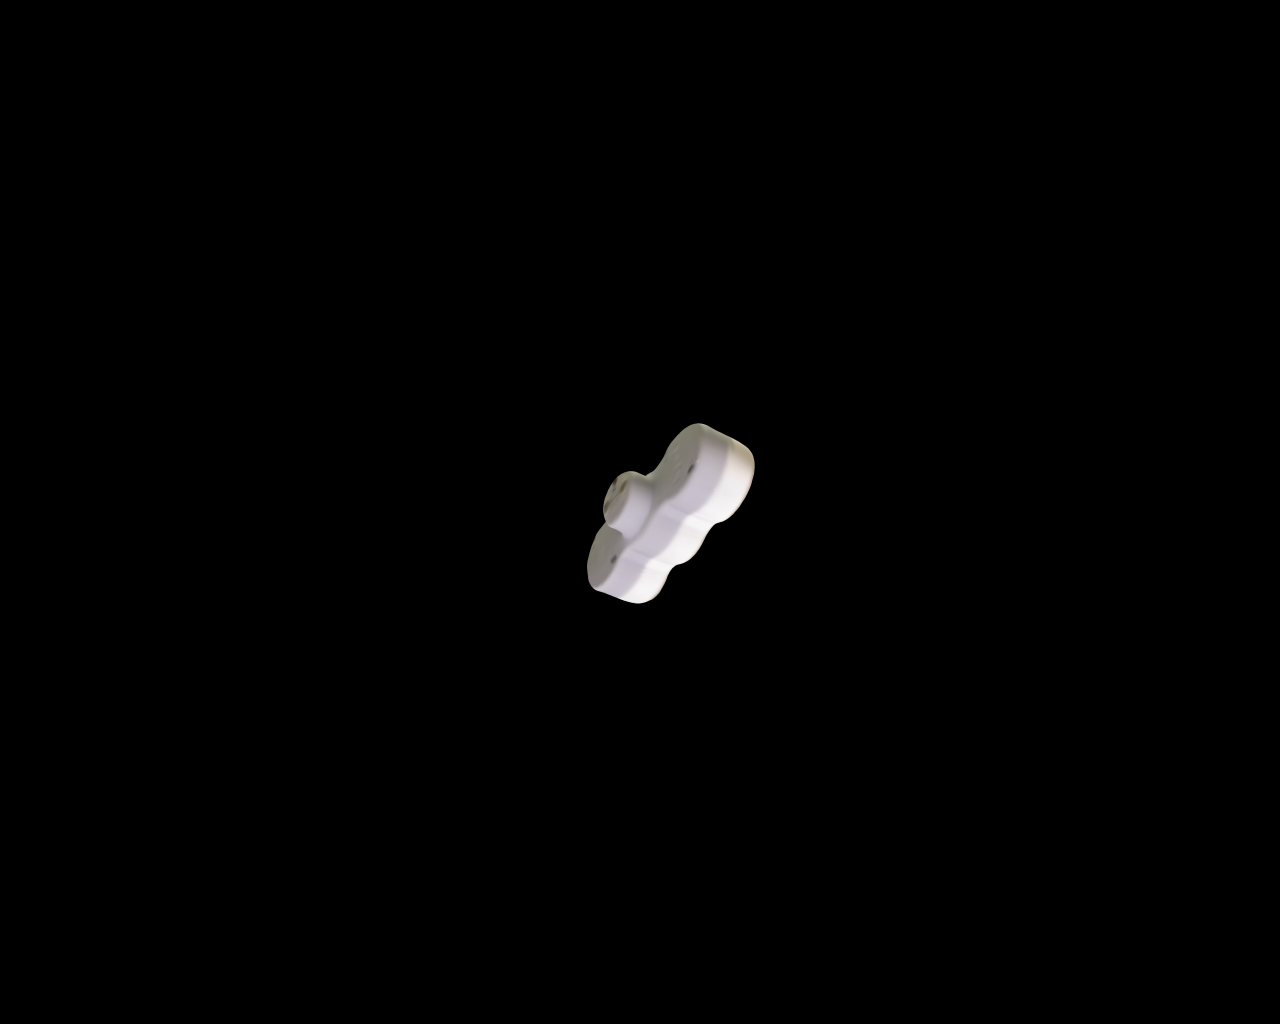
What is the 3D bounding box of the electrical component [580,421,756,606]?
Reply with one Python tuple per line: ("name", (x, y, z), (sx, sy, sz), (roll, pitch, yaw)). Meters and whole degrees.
("electrical component", (0.001, -0.003, 0.650), (0.074, 0.052, 0.138), (24, -50, -22))
